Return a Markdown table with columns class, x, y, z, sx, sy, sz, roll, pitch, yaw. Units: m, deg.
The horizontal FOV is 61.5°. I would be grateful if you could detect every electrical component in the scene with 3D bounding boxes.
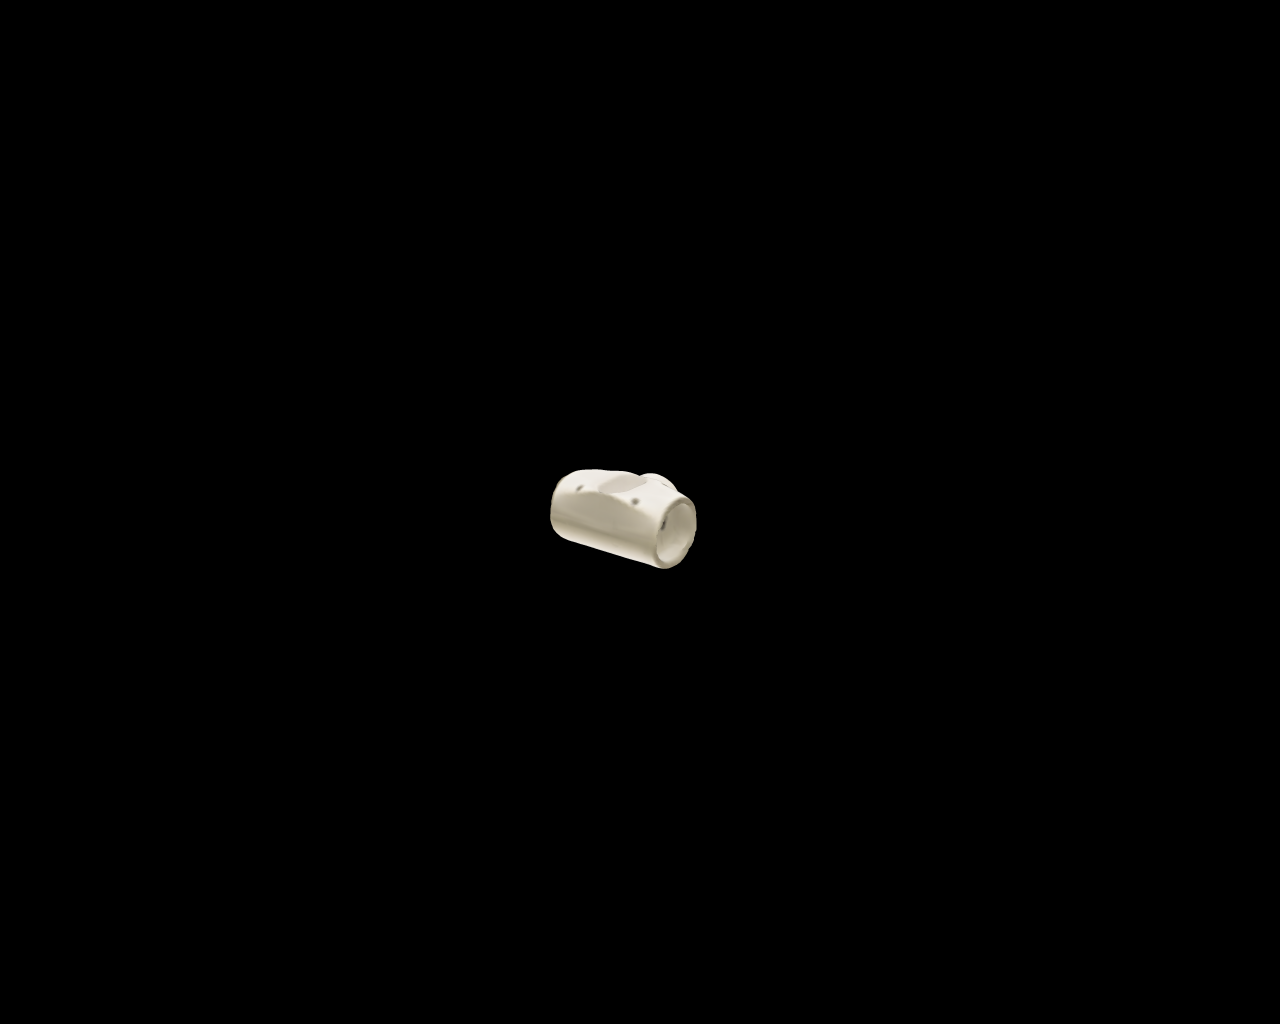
| class | x | y | z | sx | sy | sz | roll | pitch | yaw |
| --- | --- | --- | --- | --- | --- | --- | --- | --- | --- |
| electrical component | 0.001 | -0.003 | 0.650 | 0.077 | 0.043 | 0.079 | 16 | 27 | 34 |
